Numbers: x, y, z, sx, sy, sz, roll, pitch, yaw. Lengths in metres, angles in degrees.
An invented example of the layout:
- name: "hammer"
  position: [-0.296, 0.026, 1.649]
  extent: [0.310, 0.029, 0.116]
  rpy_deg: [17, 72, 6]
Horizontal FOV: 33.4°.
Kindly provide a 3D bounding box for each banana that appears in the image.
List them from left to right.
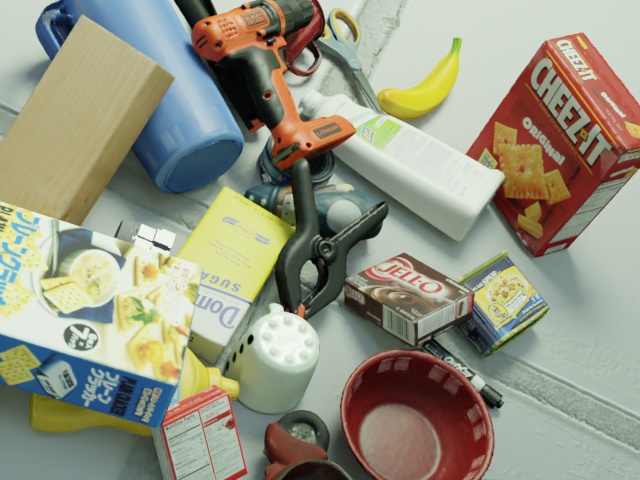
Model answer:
- name: "banana"
  position: [0.125, -0.189, 1.335]
  extent: [0.037, 0.069, 0.197]
  rpy_deg: [5, 32, 35]

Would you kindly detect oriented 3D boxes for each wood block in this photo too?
- name: "wood block"
  position: [-0.240, -0.103, 1.047]
  extent: [0.091, 0.090, 0.206]
  rpy_deg: [33, 92, 3]

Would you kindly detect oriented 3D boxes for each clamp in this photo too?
- name: "clamp"
  position: [-0.116, -0.223, 1.255]
  extent: [0.036, 0.164, 0.210]
  rpy_deg: [-29, 91, 8]
- name: "clamp"
  position: [-0.007, 0.001, 1.117]
  extent: [0.120, 0.039, 0.171]
  rpy_deg: [33, 68, -13]

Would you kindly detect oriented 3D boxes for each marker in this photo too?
- name: "marker"
  position: [0.147, 0.138, 1.140]
  extent: [0.121, 0.020, 0.020]
  rpy_deg: [39, 52, 9]

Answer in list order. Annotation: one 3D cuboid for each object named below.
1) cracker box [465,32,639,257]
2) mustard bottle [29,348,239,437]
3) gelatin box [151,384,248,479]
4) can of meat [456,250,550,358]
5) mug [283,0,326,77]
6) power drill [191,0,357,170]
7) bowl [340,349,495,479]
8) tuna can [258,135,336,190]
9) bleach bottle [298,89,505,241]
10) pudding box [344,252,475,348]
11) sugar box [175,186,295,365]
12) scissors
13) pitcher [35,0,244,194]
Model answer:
- name: "cracker box"
  position: [0.273, -0.106, 1.238]
  extent: [0.072, 0.214, 0.164]
  rpy_deg: [-16, 63, -31]
- name: "mustard bottle"
  position: [-0.170, 0.134, 0.996]
  extent: [0.191, 0.058, 0.096]
  rpy_deg: [6, 52, -17]
- name: "gelatin box"
  position: [-0.111, 0.186, 0.969]
  extent: [0.073, 0.030, 0.089]
  rpy_deg: [-23, 111, -33]
- name: "can of meat"
  position: [0.194, 0.072, 1.182]
  extent: [0.101, 0.058, 0.084]
  rpy_deg: [-28, 72, -33]
- name: "mug"
  position: [-0.045, -0.249, 1.308]
  extent: [0.117, 0.093, 0.081]
  rpy_deg: [49, 54, -18]
- name: "power drill"
  position: [-0.037, -0.182, 1.193]
  extent: [0.184, 0.057, 0.187]
  rpy_deg: [-29, 87, -44]
- name: "bowl"
  position: [0.088, 0.191, 1.057]
  extent: [0.162, 0.055, 0.162]
  rpy_deg: [10, 53, -14]
- name: "tuna can"
  position: [-0.026, -0.089, 1.225]
  extent: [0.086, 0.034, 0.086]
  rpy_deg: [12, 51, -16]
- name: "bleach bottle"
  position: [0.088, -0.104, 1.266]
  extent: [0.251, 0.068, 0.102]
  rpy_deg: [34, 47, 9]
- name: "pudding box"
  position: [0.094, 0.062, 1.134]
  extent: [0.089, 0.039, 0.114]
  rpy_deg: [-24, 39, -32]
- name: "sugar box"
  position: [-0.104, 0.034, 1.102]
  extent: [0.093, 0.048, 0.176]
  rpy_deg: [30, 49, -1]
- name: "scissors"
  position: [0.024, -0.226, 1.347]
  extent: [0.096, 0.016, 0.202]
  rpy_deg: [6, 49, -19]
- name: "pitcher"
  position: [-0.192, -0.172, 1.164]
  extent: [0.149, 0.145, 0.243]
  rpy_deg: [-30, 72, -5]
